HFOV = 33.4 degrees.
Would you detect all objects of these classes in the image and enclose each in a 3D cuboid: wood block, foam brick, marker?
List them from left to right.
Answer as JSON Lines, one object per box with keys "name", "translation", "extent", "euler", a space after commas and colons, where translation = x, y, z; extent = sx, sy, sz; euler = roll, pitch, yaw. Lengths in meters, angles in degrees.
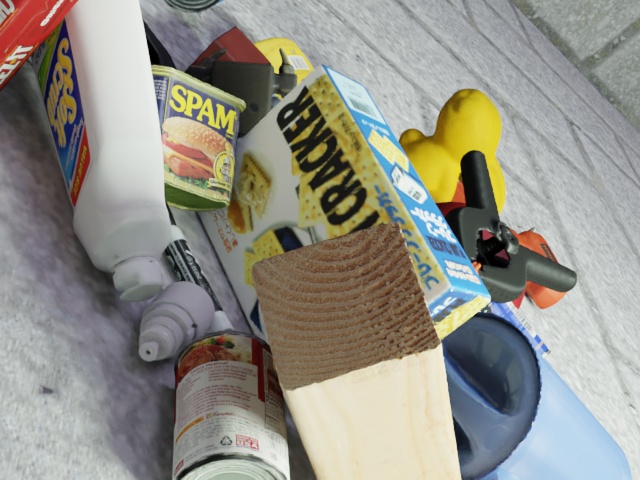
{"name": "marker", "translation": [-0.096, 0.019, 0.768], "extent": [0.020, 0.020, 0.121], "euler": [10, 45, -56]}
{"name": "foam brick", "translation": [-0.089, -0.162, 1.019], "extent": [0.051, 0.053, 0.078], "euler": [46, 22, -8]}
{"name": "wood block", "translation": [0.028, 0.094, 0.659], "extent": [0.206, 0.090, 0.091], "euler": [75, -1, -52]}

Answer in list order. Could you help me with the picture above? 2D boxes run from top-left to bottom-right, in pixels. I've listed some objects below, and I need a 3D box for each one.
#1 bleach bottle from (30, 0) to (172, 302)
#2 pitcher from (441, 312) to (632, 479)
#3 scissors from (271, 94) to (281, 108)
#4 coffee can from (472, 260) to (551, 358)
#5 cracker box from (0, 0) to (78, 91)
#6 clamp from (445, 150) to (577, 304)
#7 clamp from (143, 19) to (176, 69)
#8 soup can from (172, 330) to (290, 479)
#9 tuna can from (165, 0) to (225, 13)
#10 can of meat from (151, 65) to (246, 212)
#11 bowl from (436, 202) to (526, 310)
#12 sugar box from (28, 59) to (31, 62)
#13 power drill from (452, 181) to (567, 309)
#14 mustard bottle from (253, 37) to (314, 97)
{"name": "bleach bottle", "translation": [-0.142, -0.082, 0.707], "extent": [0.067, 0.103, 0.251], "euler": [-2, 65, -34]}
{"name": "pitcher", "translation": [0.159, 0.171, 0.839], "extent": [0.145, 0.149, 0.242], "euler": [20, -14, 43]}
{"name": "scissors", "translation": [-0.002, -0.066, 1.008], "extent": [0.201, 0.016, 0.096], "euler": [55, -2, -7]}
{"name": "coffee can", "translation": [0.126, 0.076, 0.973], "extent": [0.140, 0.103, 0.102], "euler": [52, 23, 7]}
{"name": "cracker box", "translation": [-0.247, -0.210, 0.666], "extent": [0.214, 0.164, 0.072], "euler": [50, 25, 2]}
{"name": "clamp", "translation": [0.163, 0.011, 0.954], "extent": [0.164, 0.036, 0.209], "euler": [48, 29, -3]}
{"name": "clamp", "translation": [-0.148, -0.123, 0.870], "extent": [0.120, 0.039, 0.171], "euler": [17, 42, -60]}
{"name": "soup can", "translation": [-0.054, 0.113, 0.637], "extent": [0.068, 0.069, 0.102], "euler": [36, 27, -29]}
{"name": "tuna can", "translation": [-0.126, -0.276, 1.083], "extent": [0.086, 0.086, 0.033], "euler": [47, 22, -5]}
{"name": "can of meat", "translation": [-0.107, -0.073, 0.798], "extent": [0.101, 0.058, 0.084], "euler": [20, 72, -50]}
{"name": "bowl", "translation": [0.156, 0.017, 1.071], "extent": [0.162, 0.055, 0.162], "euler": [50, -14, 17]}
{"name": "sugar box", "translation": [-0.246, -0.205, 0.811], "extent": [0.176, 0.048, 0.093], "euler": [44, 24, -21]}
{"name": "power drill", "translation": [0.226, 0.022, 1.294], "extent": [0.187, 0.057, 0.184], "euler": [27, 32, -42]}
{"name": "mustard bottle", "translation": [-0.005, -0.118, 1.093], "extent": [0.192, 0.058, 0.096], "euler": [54, 26, 12]}
